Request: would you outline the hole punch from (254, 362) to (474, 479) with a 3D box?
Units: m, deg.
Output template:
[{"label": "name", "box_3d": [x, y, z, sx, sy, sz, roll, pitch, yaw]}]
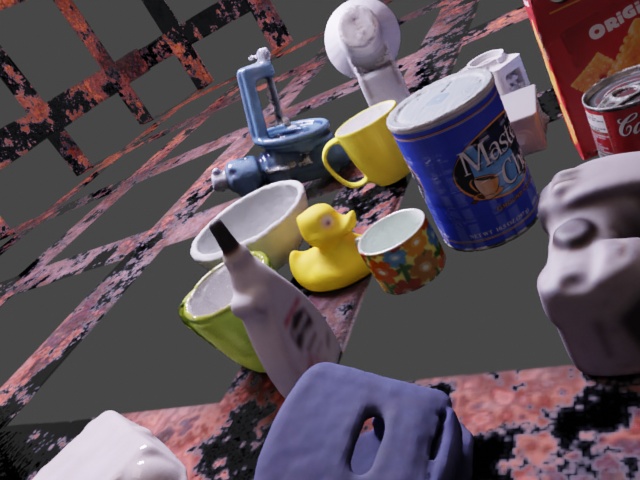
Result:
[{"label": "hole punch", "box_3d": [0.030, 0.130, 0.341, 0.100, 0.091, 0.109, -14, 29, 33]}]

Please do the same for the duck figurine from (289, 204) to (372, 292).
[{"label": "duck figurine", "box_3d": [0.006, 0.002, 0.619, 0.104, 0.086, 0.077, -18, 27, 26]}]

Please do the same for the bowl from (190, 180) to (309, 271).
[{"label": "bowl", "box_3d": [-0.077, -0.001, 0.735, 0.167, 0.075, 0.167, -25, 25, 13]}]

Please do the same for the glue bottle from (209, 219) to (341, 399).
[{"label": "glue bottle", "box_3d": [-0.041, 0.054, 0.467, 0.037, 0.173, 0.078, -18, 27, 26]}]

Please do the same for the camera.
[{"label": "camera", "box_3d": [0.217, -0.002, 0.365, 0.136, 0.101, 0.143, -13, 30, 34]}]

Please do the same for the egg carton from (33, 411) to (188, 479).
[{"label": "egg carton", "box_3d": [-0.167, 0.202, 0.457, 0.107, 0.069, 0.149, -45, 28, -28]}]

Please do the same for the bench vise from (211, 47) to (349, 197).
[{"label": "bench vise", "box_3d": [-0.079, -0.157, 0.857, 0.208, 0.220, 0.121, -40, 26, -18]}]

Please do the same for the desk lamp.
[{"label": "desk lamp", "box_3d": [0.088, -0.252, 0.855, 0.118, 0.214, 0.203, -26, 25, 11]}]
